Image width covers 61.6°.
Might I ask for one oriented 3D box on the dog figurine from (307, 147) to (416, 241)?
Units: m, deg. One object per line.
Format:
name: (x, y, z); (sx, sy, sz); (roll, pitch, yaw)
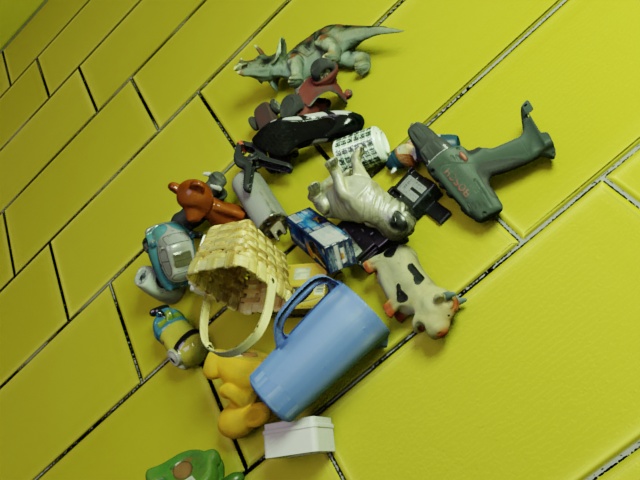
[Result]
dog figurine: (0.077, -0.052, 1.007); (0.121, 0.172, 0.190); (-30, 76, -27)

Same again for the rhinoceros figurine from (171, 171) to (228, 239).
rhinoceros figurine: (-0.291, -0.087, 1.305); (0.190, 0.112, 0.073); (-45, 50, 17)

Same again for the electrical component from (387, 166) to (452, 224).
electrical component: (0.196, -0.079, 1.035); (0.075, 0.047, 0.119); (-45, 51, 7)

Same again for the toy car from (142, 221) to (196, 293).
toy car: (-0.328, 0.037, 1.209); (0.103, 0.109, 0.161); (-5, 97, 59)

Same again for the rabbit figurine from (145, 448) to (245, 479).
rabbit figurine: (-0.228, 0.469, 0.996); (0.121, 0.170, 0.159); (20, 39, 35)

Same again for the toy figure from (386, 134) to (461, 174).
toy figure: (0.201, -0.173, 1.070); (0.155, 0.064, 0.057); (-8, 101, 27)

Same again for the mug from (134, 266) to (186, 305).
mug: (-0.393, 0.097, 1.286); (0.110, 0.107, 0.081); (22, 80, 35)

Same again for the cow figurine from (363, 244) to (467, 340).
cow figurine: (0.171, 0.089, 0.953); (0.127, 0.085, 0.195); (-38, 53, 19)

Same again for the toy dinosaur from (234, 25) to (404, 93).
toy dinosaur: (-0.001, -0.449, 1.293); (0.405, 0.131, 0.192); (-20, 59, 16)

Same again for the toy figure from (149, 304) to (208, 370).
toy figure: (-0.318, 0.210, 1.204); (0.089, 0.082, 0.180); (-50, 49, 6)

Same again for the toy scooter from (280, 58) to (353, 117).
toy scooter: (0.000, -0.323, 1.235); (0.184, 0.135, 0.075); (-47, 54, 29)

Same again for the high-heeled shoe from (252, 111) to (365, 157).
high-heeled shoe: (-0.026, -0.251, 1.213); (0.249, 0.086, 0.145); (6, 30, 34)

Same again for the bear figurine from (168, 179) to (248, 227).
bear figurine: (-0.249, -0.053, 1.202); (0.120, 0.195, 0.132); (-1, 74, 31)

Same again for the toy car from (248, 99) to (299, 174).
toy car: (-0.111, -0.248, 1.298); (0.089, 0.053, 0.202); (-33, 64, 21)

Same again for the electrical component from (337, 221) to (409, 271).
electrical component: (0.107, -0.019, 1.056); (0.134, 0.058, 0.115); (-41, 55, 9)

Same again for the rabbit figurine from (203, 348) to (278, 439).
rabbit figurine: (-0.143, 0.306, 1.047); (0.163, 0.122, 0.173); (14, 90, 26)

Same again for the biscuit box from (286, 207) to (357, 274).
biscuit box: (-0.002, -0.003, 1.066); (0.059, 0.062, 0.203); (-23, 27, -16)

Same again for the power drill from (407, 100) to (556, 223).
power drill: (0.294, -0.163, 0.964); (0.207, 0.086, 0.232); (-28, 74, 7)

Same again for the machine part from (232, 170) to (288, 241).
machine part: (-0.139, -0.084, 1.228); (0.079, 0.079, 0.243); (-42, 54, 9)

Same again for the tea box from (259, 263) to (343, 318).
tea box: (-0.045, 0.104, 1.087); (0.170, 0.068, 0.098); (-5, 65, 32)
